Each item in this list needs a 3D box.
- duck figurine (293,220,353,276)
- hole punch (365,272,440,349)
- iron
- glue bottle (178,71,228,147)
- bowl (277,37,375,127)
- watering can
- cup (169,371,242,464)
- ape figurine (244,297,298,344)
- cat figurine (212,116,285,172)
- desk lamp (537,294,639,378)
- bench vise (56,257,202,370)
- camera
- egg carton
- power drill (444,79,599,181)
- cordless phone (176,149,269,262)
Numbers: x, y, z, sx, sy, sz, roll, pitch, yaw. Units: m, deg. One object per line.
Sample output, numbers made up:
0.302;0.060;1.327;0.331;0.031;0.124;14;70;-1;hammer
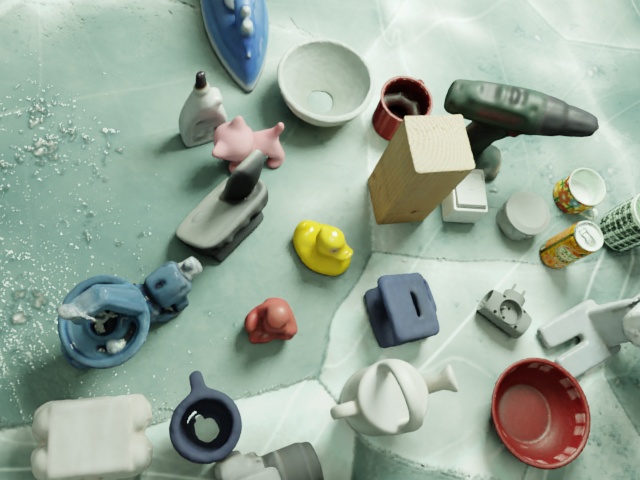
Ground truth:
0.008;0.003;0.890;0.104;0.086;0.078;40;69;4;duck figurine
0.132;0.102;0.878;0.101;0.091;0.108;-12;74;-15;hole punch
-0.136;-0.399;0.970;0.119;0.141;0.258;-9;73;-14;iron
-0.180;-0.205;0.878;0.078;0.173;0.037;-21;76;-17;glue bottle
0.005;-0.259;0.986;0.167;0.074;0.167;4;71;-10;bowl
0.102;0.210;0.780;0.173;0.194;0.101;-35;81;-20;watering can
-0.156;0.239;0.772;0.092;0.095;0.117;-13;74;-15;cup
-0.067;0.116;0.833;0.078;0.092;0.076;29;68;0;ape figurine
-0.115;-0.157;0.904;0.128;0.117;0.067;-17;75;-16;cat figurine
0.484;0.124;0.875;0.203;0.213;0.118;-24;77;-18;desk lamp
-0.257;0.073;0.742;0.121;0.219;0.208;36;69;3;bench vise
-0.059;0.336;0.755;0.137;0.100;0.143;-17;75;-16;camera
-0.296;0.261;0.750;0.150;0.069;0.107;-3;72;-12;egg carton
0.301;-0.180;0.946;0.229;0.208;0.076;18;69;-4;power drill
-0.138;-0.056;0.828;0.094;0.185;0.148;36;69;3;cordless phone
